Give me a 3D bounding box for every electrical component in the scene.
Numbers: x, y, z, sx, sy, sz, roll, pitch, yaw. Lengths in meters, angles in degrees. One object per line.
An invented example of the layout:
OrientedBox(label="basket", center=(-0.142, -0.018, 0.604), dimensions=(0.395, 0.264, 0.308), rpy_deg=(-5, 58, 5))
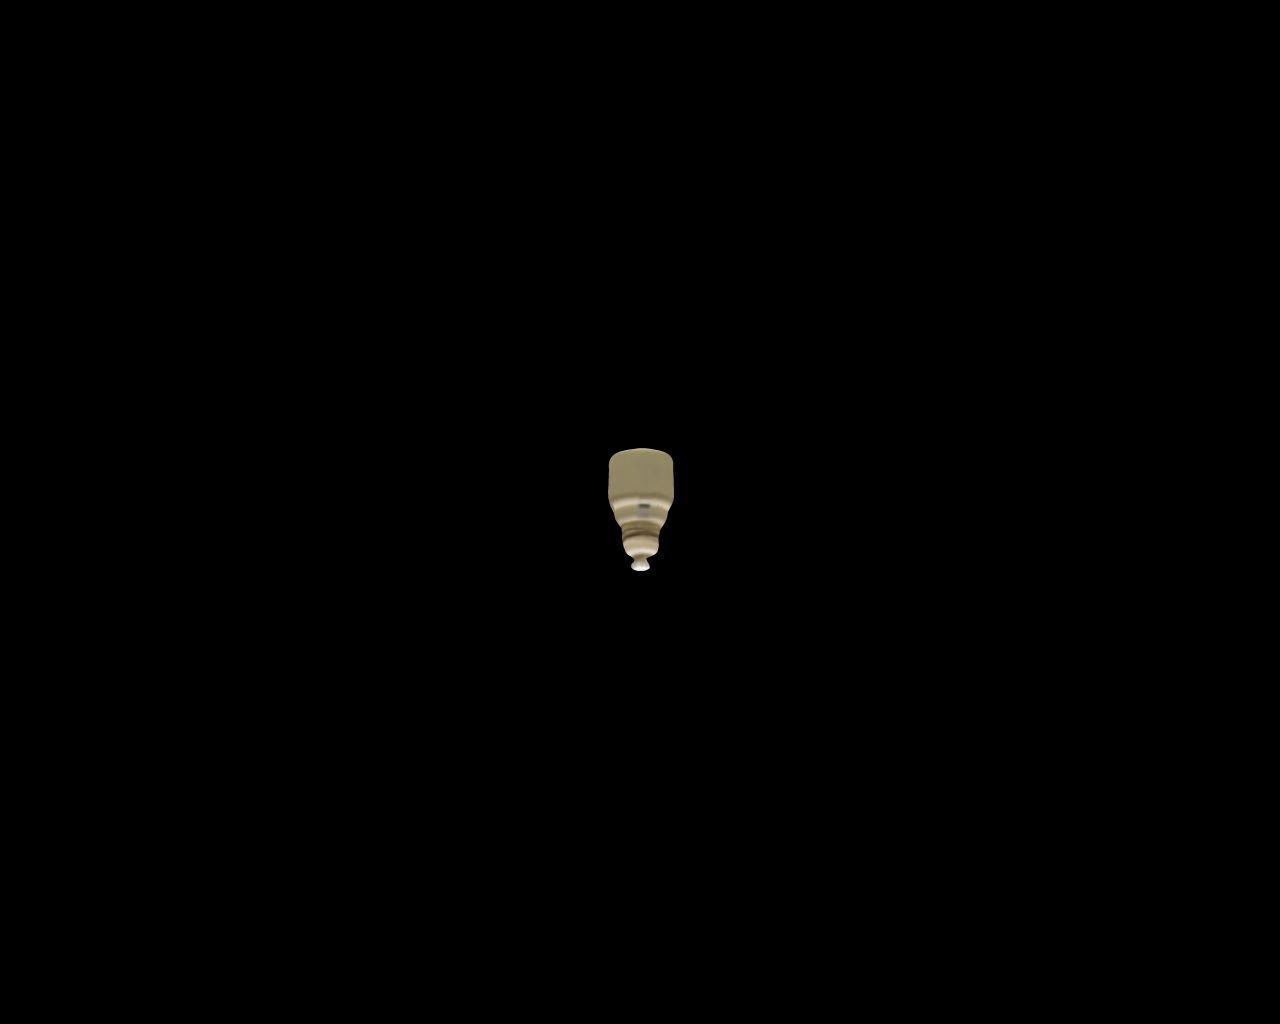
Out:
OrientedBox(label="electrical component", center=(0.001, -0.003, 0.650), dimensions=(0.040, 0.078, 0.040), rpy_deg=(0, -15, 0))
